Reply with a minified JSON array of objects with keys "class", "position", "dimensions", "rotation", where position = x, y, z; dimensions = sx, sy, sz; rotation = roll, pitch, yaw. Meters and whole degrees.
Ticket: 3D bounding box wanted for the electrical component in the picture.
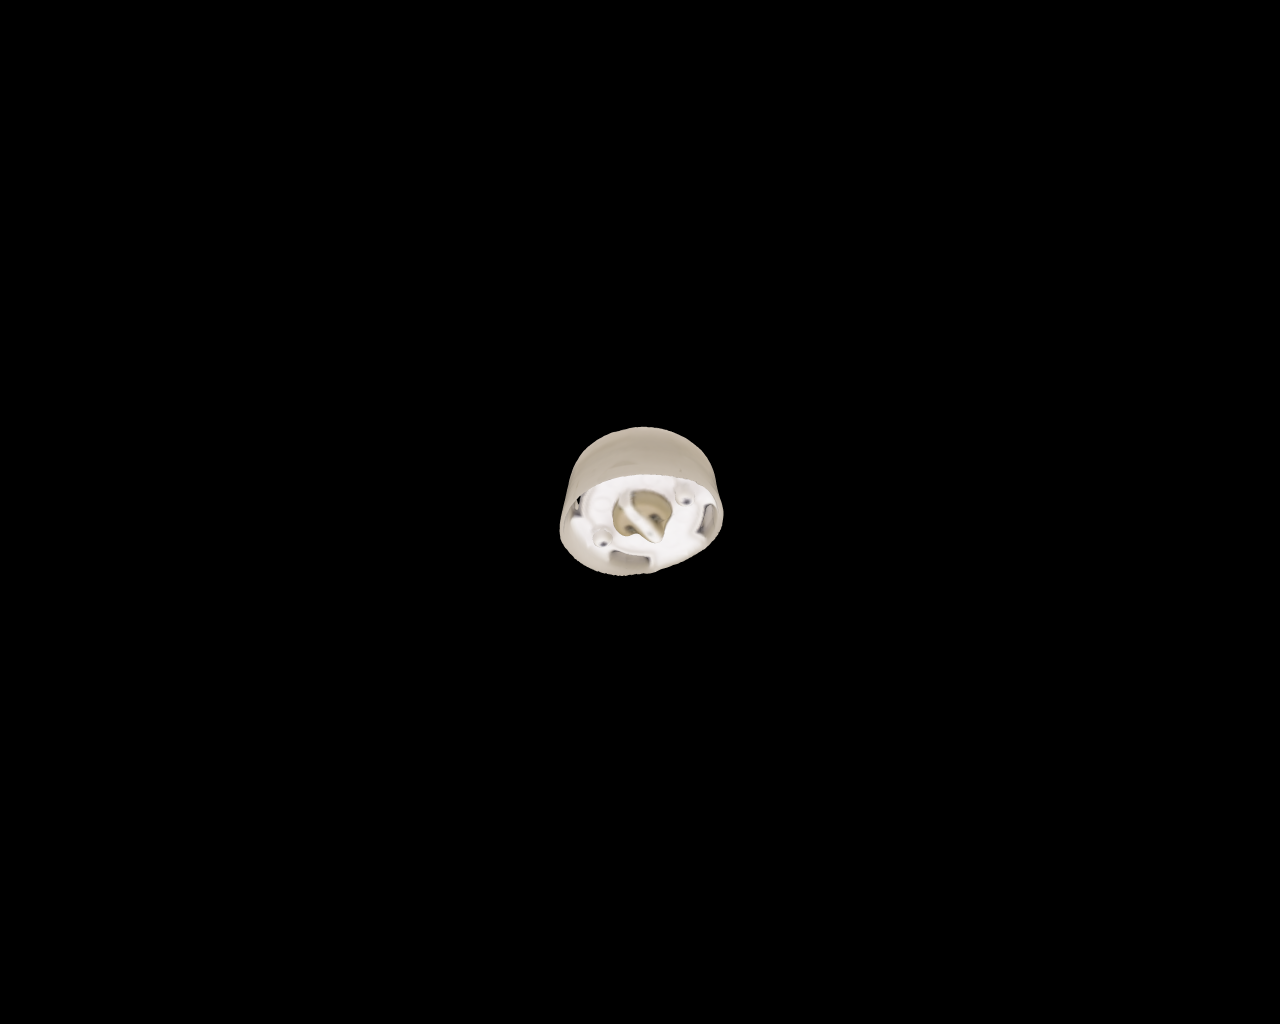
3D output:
[{"class":"electrical component","position":[0.001,-0.003,0.650],"dimensions":[0.099,0.099,0.064],"rotation":[0,40,0]}]
